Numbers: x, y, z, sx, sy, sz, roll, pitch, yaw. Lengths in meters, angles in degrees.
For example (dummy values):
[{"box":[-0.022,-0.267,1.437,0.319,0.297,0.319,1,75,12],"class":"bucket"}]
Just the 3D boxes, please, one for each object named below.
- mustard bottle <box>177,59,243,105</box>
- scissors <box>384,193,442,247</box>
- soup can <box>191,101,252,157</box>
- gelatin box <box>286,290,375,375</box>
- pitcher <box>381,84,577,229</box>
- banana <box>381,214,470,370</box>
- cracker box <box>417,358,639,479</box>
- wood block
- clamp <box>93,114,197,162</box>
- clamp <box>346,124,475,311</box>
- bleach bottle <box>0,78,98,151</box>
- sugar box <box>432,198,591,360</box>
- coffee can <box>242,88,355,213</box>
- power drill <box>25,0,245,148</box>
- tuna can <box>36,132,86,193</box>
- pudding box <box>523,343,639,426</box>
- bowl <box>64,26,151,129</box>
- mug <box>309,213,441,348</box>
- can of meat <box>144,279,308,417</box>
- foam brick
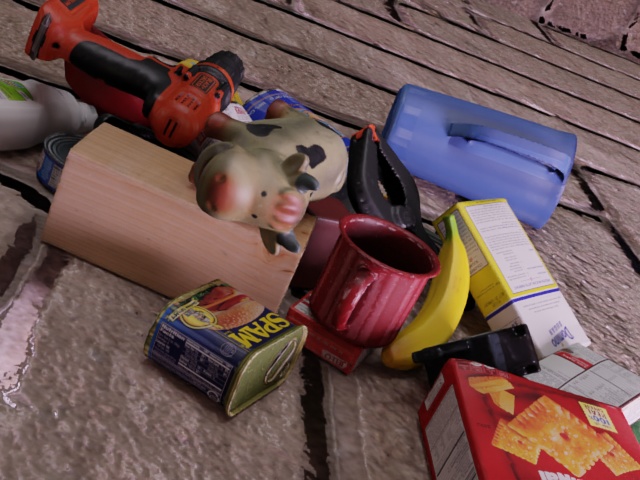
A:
[{"box":[-0.127,-0.157,1.186,0.096,0.058,0.191,46,4,-10],"class":"mustard bottle"},{"box":[0.080,-0.023,1.174,0.096,0.016,0.202,10,14,-14],"class":"scissors"},{"box":[-0.085,-0.082,1.084,0.068,0.069,0.102,-5,57,-48],"class":"soup can"},{"box":[0.015,0.075,0.933,0.073,0.030,0.089,31,25,12],"class":"gelatin box"},{"box":[0.204,-0.118,1.389,0.243,0.149,0.145,20,39,-2],"class":"pitcher"},{"box":[0.102,0.063,0.987,0.069,0.037,0.197,50,41,-22],"class":"banana"},{"box":[0.172,0.189,0.789,0.164,0.072,0.213,18,25,-12],"class":"cracker box"},{"box":[-0.117,-0.010,0.911,0.206,0.091,0.090,24,23,0],"class":"wood block"},{"box":[-0.166,-0.091,1.042,0.120,0.039,0.171,35,0,-16],"class":"clamp"},{"box":[0.081,-0.012,1.059,0.164,0.036,0.210,5,66,-48],"class":"clamp"},{"box":[-0.311,-0.117,0.991,0.250,0.068,0.103,-2,35,-49],"class":"bleach bottle"},{"box":[0.190,0.043,1.065,0.093,0.048,0.176,-7,66,-47],"class":"sugar box"},{"box":[-0.021,-0.085,1.143,0.140,0.103,0.102,39,28,31],"class":"coffee can"},{"box":[-0.170,-0.175,1.023,0.187,0.057,0.184,29,29,-2],"class":"power drill"},{"box":[-0.221,-0.066,1.001,0.086,0.034,0.086,20,24,-9],"class":"tuna can"},{"box":[0.238,0.140,0.969,0.090,0.039,0.113,30,32,34],"class":"pudding box"},{"box":[-0.219,-0.163,1.137,0.162,0.055,0.162,45,6,-7],"class":"bowl"},{"box":[0.038,0.040,0.885,0.093,0.082,0.117,29,24,8],"class":"mug"},{"box":[-0.071,0.079,0.812,0.084,0.057,0.101,30,23,19],"class":"can of meat"},{"box":[-0.007,0.001,1.008,0.051,0.078,0.053,8,28,-29],"class":"foam brick"}]
